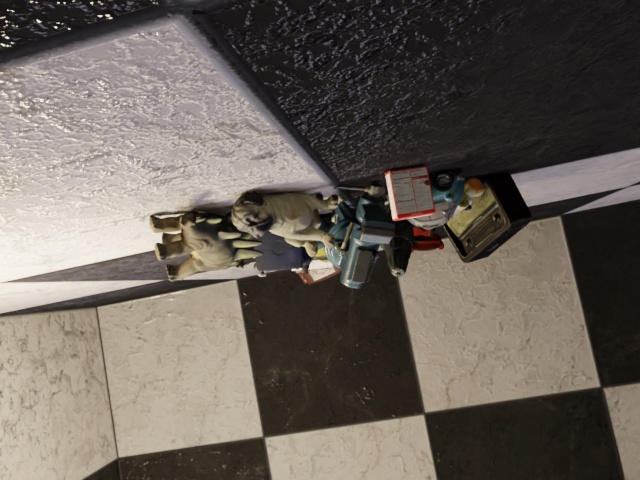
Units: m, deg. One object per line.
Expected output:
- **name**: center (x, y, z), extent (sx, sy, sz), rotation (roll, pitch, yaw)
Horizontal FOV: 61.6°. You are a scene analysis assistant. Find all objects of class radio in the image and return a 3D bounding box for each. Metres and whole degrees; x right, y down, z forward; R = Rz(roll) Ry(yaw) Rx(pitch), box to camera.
- **radio**: center (0.390, -0.045, 1.275), extent (0.073, 0.131, 0.229), rotation (-15, 159, -21)

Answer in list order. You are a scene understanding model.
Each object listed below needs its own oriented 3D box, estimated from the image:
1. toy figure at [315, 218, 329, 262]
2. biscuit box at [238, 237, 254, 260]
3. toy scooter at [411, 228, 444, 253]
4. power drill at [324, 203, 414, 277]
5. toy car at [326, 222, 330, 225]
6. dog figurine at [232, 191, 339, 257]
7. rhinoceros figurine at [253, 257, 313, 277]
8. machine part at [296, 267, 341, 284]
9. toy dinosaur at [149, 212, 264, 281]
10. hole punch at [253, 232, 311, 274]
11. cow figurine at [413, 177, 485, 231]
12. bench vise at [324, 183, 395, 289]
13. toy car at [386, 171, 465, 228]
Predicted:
- **toy figure**: center (-0.006, -0.004, 1.341), extent (0.082, 0.089, 0.180), rotation (16, 169, 25)
- **biscuit box**: center (-0.205, 0.010, 1.355), extent (0.059, 0.062, 0.203), rotation (-7, 173, -26)
- **toy scooter**: center (0.269, -0.021, 1.430), extent (0.135, 0.075, 0.183), rotation (9, 140, 10)
- **power drill**: center (0.114, -0.009, 1.237), extent (0.207, 0.232, 0.085), rotation (-3, 133, 25)
- **toy car**: center (-0.003, -0.020, 1.474), extent (0.202, 0.053, 0.089), rotation (-8, 172, 17)
- **dog figurine**: center (-0.082, -0.042, 0.992), extent (0.190, 0.121, 0.172), rotation (7, 164, -23)
- **rhinoceros figurine**: center (-0.104, 0.049, 1.415), extent (0.112, 0.073, 0.190), rotation (-9, 169, -40)
- **machine part**: center (0.033, 0.048, 1.656), extent (0.201, 0.087, 0.201), rotation (-24, -170, 26)
- **toy dinosaur**: center (-0.216, 0.014, 1.079), extent (0.199, 0.105, 0.471), rotation (-11, 170, -8)
- **hole punch**: center (-0.091, 0.014, 1.247), extent (0.116, 0.142, 0.092), rotation (-2, -175, 32)
- **cow figurine**: center (0.288, -0.076, 1.200), extent (0.167, 0.068, 0.098), rotation (-24, 158, -13)
- **bench vise**: center (0.070, -0.028, 1.114), extent (0.129, 0.223, 0.241), rotation (-5, -157, -13)
- **toy car**: center (0.222, -0.076, 1.097), extent (0.162, 0.103, 0.109), rotation (-13, 173, 10)
